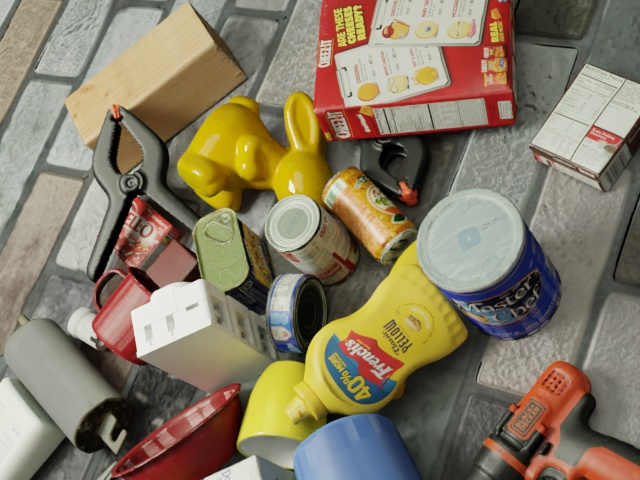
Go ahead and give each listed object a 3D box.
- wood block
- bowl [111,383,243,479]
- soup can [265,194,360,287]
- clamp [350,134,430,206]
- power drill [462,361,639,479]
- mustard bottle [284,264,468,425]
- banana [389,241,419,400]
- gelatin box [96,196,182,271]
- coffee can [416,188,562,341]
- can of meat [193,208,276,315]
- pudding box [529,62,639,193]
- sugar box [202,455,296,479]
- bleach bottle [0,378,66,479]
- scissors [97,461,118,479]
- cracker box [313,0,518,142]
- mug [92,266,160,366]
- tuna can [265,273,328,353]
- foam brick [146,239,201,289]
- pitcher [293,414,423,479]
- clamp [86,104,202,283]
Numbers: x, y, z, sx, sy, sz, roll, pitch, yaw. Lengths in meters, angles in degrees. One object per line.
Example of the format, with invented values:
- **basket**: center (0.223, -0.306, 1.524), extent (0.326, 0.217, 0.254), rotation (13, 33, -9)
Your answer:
- **wood block**: center (-0.209, -0.192, 1.360), extent (0.206, 0.090, 0.090), rotation (-37, 55, 7)
- **bowl**: center (-0.136, 0.217, 1.111), extent (0.162, 0.162, 0.055), rotation (-33, 94, 10)
- **soup can**: center (-0.008, 0.001, 1.151), extent (0.069, 0.102, 0.068), rotation (-12, 62, 23)
- **clamp**: center (0.066, -0.110, 1.204), extent (0.120, 0.039, 0.171), rotation (-20, 55, 19)
- **power drill**: center (0.226, 0.222, 0.947), extent (0.188, 0.057, 0.184), rotation (35, 86, 35)
- **mustard bottle**: center (0.044, 0.115, 1.045), extent (0.191, 0.058, 0.096), rotation (-37, 93, -9)
- **banana**: center (0.094, 0.066, 1.106), extent (0.070, 0.037, 0.197), rotation (21, 78, 33)
- **gelatin box**: center (-0.224, -0.006, 1.314), extent (0.089, 0.030, 0.073), rotation (38, 87, 35)
- **coffee can**: center (0.164, 0.026, 1.024), extent (0.103, 0.140, 0.103), rotation (-12, 62, 23)
- **can of meat**: center (-0.092, 0.027, 1.194), extent (0.057, 0.083, 0.102), rotation (-26, 57, 15)
- **pudding box**: center (0.283, -0.117, 1.094), extent (0.090, 0.039, 0.113), rotation (31, 81, 36)
- **sugar box**: center (-0.113, 0.279, 1.079), extent (0.176, 0.093, 0.048), rotation (-25, 58, 16)
- **bleach bottle**: center (-0.409, 0.289, 1.252), extent (0.251, 0.068, 0.103), rotation (-50, 53, 1)
- **scissors**: center (-0.284, 0.343, 1.186), extent (0.202, 0.016, 0.096), rotation (-38, 57, 7)
- **cracker box**: center (0.107, -0.197, 1.177), extent (0.214, 0.072, 0.164), rotation (-4, 59, 14)
- **mug**: center (-0.216, 0.082, 1.228), extent (0.117, 0.093, 0.081), rotation (40, 93, 18)
- **tuna can**: center (-0.023, 0.078, 1.133), extent (0.034, 0.086, 0.086), rotation (0, 67, 26)
- **foam brick**: center (-0.150, 0.044, 1.222), extent (0.053, 0.078, 0.051), rotation (-49, 56, -1)
- **pitcher**: center (0.052, 0.290, 0.969), extent (0.149, 0.145, 0.243), rotation (-8, 50, -20)
- **clamp**: center (-0.228, -0.058, 1.275), extent (0.164, 0.036, 0.210), rotation (-22, 80, 4)
